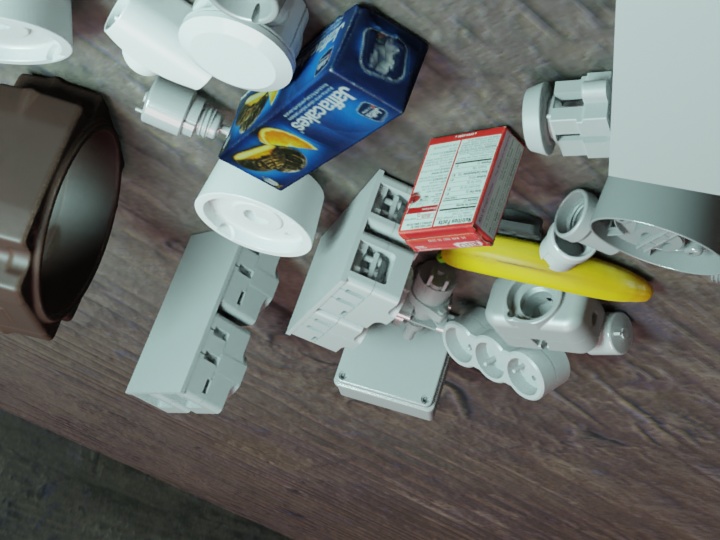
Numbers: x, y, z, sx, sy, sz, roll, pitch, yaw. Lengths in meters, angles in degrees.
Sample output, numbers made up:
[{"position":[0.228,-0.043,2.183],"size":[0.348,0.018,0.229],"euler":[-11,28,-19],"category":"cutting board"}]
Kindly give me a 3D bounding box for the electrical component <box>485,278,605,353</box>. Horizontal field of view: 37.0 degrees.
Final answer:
[{"position":[0.167,0.037,0.982],"size":[0.095,0.053,0.059],"euler":[4,154,33],"category":"electrical component"}]

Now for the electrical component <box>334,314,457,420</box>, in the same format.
[{"position":[0.041,0.091,1.141],"size":[0.109,0.108,0.056],"euler":[15,160,11],"category":"electrical component"}]

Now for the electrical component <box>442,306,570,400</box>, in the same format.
[{"position":[0.154,0.074,1.065],"size":[0.138,0.074,0.052],"euler":[25,133,46],"category":"electrical component"}]

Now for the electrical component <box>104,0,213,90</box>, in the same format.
[{"position":[-0.148,-0.164,0.782],"size":[0.077,0.043,0.079],"euler":[31,155,-27],"category":"electrical component"}]

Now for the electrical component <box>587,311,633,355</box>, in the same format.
[{"position":[0.219,0.060,1.011],"size":[0.078,0.040,0.040],"euler":[-5,148,47],"category":"electrical component"}]

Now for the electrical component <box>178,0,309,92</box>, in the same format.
[{"position":[-0.077,-0.160,0.722],"size":[0.080,0.051,0.080],"euler":[16,158,7],"category":"electrical component"}]

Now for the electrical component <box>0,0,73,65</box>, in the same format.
[{"position":[-0.260,-0.193,0.772],"size":[0.108,0.060,0.108],"euler":[2,173,0],"category":"electrical component"}]

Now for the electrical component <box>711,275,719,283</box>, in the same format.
[{"position":[0.280,-0.005,0.806],"size":[0.062,0.048,0.048],"euler":[17,159,24],"category":"electrical component"}]

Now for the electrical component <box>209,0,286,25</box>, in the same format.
[{"position":[-0.065,-0.185,0.661],"size":[0.055,0.047,0.055],"euler":[17,158,7],"category":"electrical component"}]

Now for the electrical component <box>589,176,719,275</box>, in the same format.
[{"position":[0.215,-0.033,0.763],"size":[0.099,0.064,0.099],"euler":[17,158,7],"category":"electrical component"}]

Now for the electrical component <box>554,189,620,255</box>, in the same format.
[{"position":[0.179,-0.035,0.823],"size":[0.046,0.040,0.040],"euler":[22,159,-21],"category":"electrical component"}]

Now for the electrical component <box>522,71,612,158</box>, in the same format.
[{"position":[0.138,-0.099,0.698],"size":[0.055,0.048,0.066],"euler":[0,152,24],"category":"electrical component"}]

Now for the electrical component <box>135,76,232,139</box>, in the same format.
[{"position":[-0.140,-0.127,0.869],"size":[0.078,0.040,0.040],"euler":[22,158,-8],"category":"electrical component"}]

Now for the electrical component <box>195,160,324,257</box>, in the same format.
[{"position":[-0.083,-0.064,0.943],"size":[0.108,0.060,0.108],"euler":[17,158,7],"category":"electrical component"}]

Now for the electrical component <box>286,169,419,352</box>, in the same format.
[{"position":[0.000,0.000,0.964],"size":[0.060,0.105,0.186],"euler":[23,158,-10],"category":"electrical component"}]

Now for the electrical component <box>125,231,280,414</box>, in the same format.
[{"position":[-0.156,0.053,1.109],"size":[0.060,0.186,0.105],"euler":[35,154,-33],"category":"electrical component"}]

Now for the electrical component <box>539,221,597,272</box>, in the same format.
[{"position":[0.167,-0.021,0.867],"size":[0.040,0.040,0.046],"euler":[20,164,0],"category":"electrical component"}]

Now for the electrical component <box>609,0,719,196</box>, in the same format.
[{"position":[0.198,-0.115,0.589],"size":[0.105,0.060,0.186],"euler":[12,157,17],"category":"electrical component"}]
